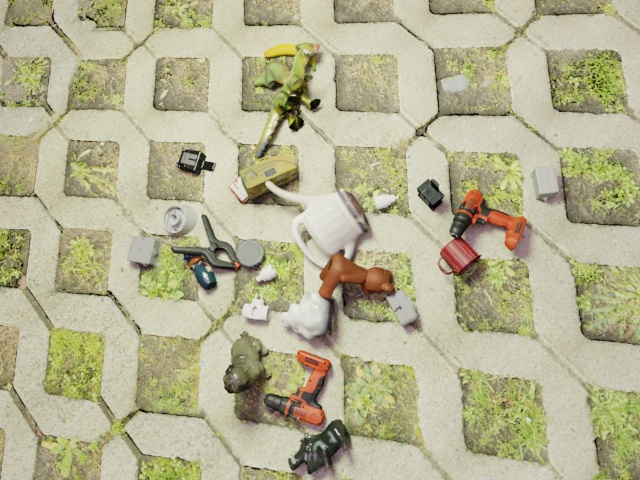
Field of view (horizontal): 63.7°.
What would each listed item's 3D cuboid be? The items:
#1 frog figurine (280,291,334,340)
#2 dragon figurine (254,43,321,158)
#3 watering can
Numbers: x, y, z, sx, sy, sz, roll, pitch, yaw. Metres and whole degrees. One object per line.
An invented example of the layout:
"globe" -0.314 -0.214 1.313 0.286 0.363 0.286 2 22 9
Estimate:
"frog figurine" -0.038 0.218 1.504 0.159 0.123 0.136 2 98 0
"dragon figurine" -0.135 -0.489 1.714 0.407 0.121 0.247 -45 55 10
"watering can" 0.005 -0.078 1.554 0.224 0.104 0.347 -33 91 4
